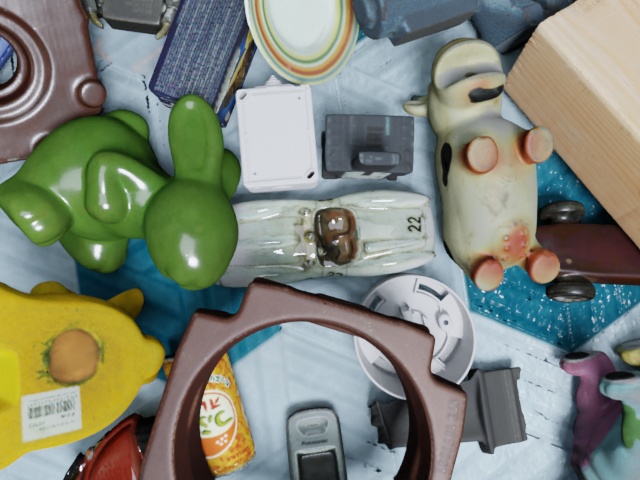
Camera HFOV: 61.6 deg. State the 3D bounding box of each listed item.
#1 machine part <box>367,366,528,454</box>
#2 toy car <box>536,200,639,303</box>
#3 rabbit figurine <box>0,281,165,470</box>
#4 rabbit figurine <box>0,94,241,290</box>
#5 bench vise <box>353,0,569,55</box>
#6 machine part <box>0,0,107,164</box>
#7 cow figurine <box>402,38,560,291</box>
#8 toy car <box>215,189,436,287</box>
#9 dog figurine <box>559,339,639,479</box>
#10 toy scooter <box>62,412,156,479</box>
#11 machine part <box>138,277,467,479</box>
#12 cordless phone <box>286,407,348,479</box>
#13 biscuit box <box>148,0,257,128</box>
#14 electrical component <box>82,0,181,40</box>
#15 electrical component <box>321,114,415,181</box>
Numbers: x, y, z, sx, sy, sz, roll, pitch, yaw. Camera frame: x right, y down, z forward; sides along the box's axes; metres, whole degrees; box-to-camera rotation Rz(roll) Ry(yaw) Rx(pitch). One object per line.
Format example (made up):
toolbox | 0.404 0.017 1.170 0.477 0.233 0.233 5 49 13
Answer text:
machine part | 0.114 0.155 0.476 0.139 0.039 0.084 -6 94 -3
toy car | 0.279 0.014 0.474 0.202 0.053 0.089 1 75 -1
rabbit figurine | -0.210 0.084 0.422 0.162 0.173 0.121 -14 91 -46
rabbit figurine | -0.127 -0.028 0.426 0.170 0.121 0.159 27 69 22
bench vise | 0.110 -0.273 0.445 0.224 0.129 0.240 -22 94 -4
machine part | -0.257 -0.137 0.411 0.179 0.056 0.179 -16 123 -26
cow figurine | 0.131 -0.067 0.448 0.085 0.127 0.194 -13 105 -7
toy car | -0.001 -0.001 0.465 0.202 0.056 0.073 -5 89 -2
dog figurine | 0.283 0.199 0.448 0.192 0.108 0.219 -9 94 -4
toy scooter | -0.165 0.243 0.449 0.135 0.075 0.183 -16 94 -2
machine part | -0.012 0.140 0.389 0.201 0.087 0.201 16 83 1
cordless phone | 0.042 0.233 0.458 0.147 0.088 0.184 -8 72 -1
biscuit box | -0.077 -0.204 0.465 0.063 0.059 0.202 21 89 0
electrical component | -0.158 -0.212 0.470 0.102 0.045 0.078 13 90 -1
electrical component | 0.038 -0.076 0.437 0.075 0.119 0.047 0 89 1
